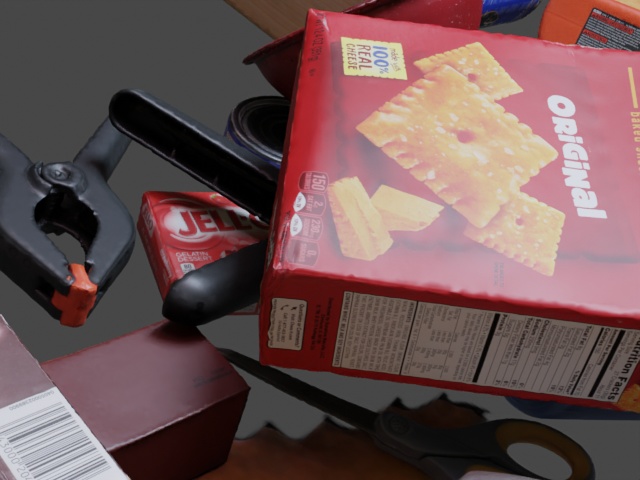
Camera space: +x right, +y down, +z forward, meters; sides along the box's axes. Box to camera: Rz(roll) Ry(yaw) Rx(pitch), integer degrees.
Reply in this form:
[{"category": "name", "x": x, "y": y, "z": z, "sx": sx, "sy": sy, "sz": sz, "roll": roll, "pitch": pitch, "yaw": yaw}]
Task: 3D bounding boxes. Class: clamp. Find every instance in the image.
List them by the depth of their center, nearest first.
[{"category": "clamp", "x": -0.004, "y": 0.001, "z": 0.539, "sx": 0.209, "sy": 0.036, "sz": 0.164, "roll": 17, "pitch": 33, "yaw": -24}, {"category": "clamp", "x": -0.151, "y": -0.027, "z": 0.559, "sx": 0.120, "sy": 0.039, "sz": 0.171, "roll": 4, "pitch": 38, "yaw": -18}]

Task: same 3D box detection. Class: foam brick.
[{"category": "foam brick", "x": -0.078, "y": 0.075, "z": 0.447, "sx": 0.078, "sy": 0.051, "sz": 0.053, "roll": -18, "pitch": 51, "yaw": -41}]

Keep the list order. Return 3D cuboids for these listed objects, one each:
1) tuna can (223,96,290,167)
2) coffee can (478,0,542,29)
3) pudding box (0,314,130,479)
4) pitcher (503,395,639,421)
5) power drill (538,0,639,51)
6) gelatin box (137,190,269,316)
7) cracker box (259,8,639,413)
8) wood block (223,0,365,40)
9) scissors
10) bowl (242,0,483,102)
[{"category": "tuna can", "x": -0.019, "y": -0.055, "z": 0.667, "sx": 0.086, "sy": 0.034, "sz": 0.086, "roll": 13, "pitch": 34, "yaw": -9}, {"category": "coffee can", "x": 0.116, "y": -0.227, "z": 0.905, "sx": 0.103, "sy": 0.103, "sz": 0.140, "roll": 40, "pitch": 39, "yaw": 26}, {"category": "pudding box", "x": -0.119, "y": 0.082, "z": 0.383, "sx": 0.039, "sy": 0.090, "sz": 0.114, "roll": -17, "pitch": 50, "yaw": -39}, {"category": "pitcher", "x": 0.213, "y": 0.028, "z": 0.583, "sx": 0.242, "sy": 0.145, "sz": 0.149, "roll": 1, "pitch": 23, "yaw": -20}, {"category": "power drill", "x": 0.252, "y": -0.172, "z": 0.903, "sx": 0.185, "sy": 0.057, "sz": 0.187, "roll": 30, "pitch": 20, "yaw": 26}, {"category": "gelatin box", "x": -0.047, "y": 0.006, "z": 0.573, "sx": 0.089, "sy": 0.030, "sz": 0.073, "roll": 1, "pitch": 39, "yaw": -26}, {"category": "cracker box", "x": 0.088, "y": -0.016, "z": 0.466, "sx": 0.213, "sy": 0.072, "sz": 0.164, "roll": 7, "pitch": 49, "yaw": 0}, {"category": "wood block", "x": 0.003, "y": -0.200, "z": 0.825, "sx": 0.090, "sy": 0.091, "sz": 0.206, "roll": -18, "pitch": 49, "yaw": -43}, {"category": "scissors", "x": 0.052, "y": 0.089, "z": 0.522, "sx": 0.202, "sy": 0.016, "sz": 0.096, "roll": 33, "pitch": 35, "yaw": 19}, {"category": "bowl", "x": 0.036, "y": -0.116, "z": 0.654, "sx": 0.161, "sy": 0.162, "sz": 0.055, "roll": -30, "pitch": 101, "yaw": -48}]
